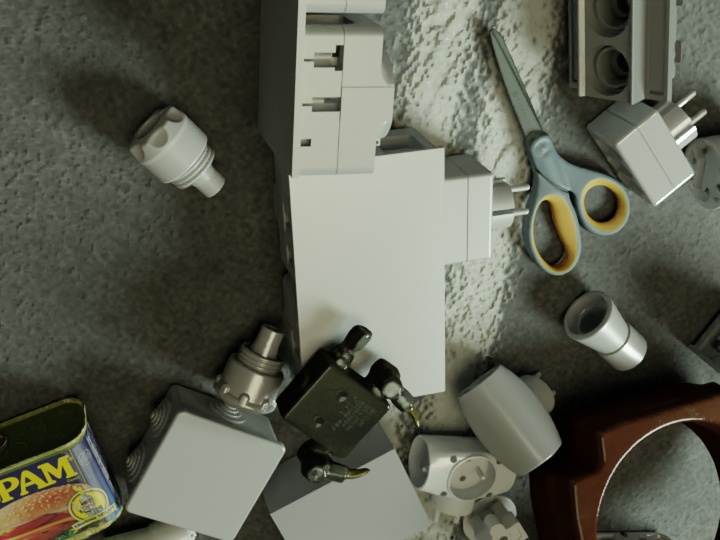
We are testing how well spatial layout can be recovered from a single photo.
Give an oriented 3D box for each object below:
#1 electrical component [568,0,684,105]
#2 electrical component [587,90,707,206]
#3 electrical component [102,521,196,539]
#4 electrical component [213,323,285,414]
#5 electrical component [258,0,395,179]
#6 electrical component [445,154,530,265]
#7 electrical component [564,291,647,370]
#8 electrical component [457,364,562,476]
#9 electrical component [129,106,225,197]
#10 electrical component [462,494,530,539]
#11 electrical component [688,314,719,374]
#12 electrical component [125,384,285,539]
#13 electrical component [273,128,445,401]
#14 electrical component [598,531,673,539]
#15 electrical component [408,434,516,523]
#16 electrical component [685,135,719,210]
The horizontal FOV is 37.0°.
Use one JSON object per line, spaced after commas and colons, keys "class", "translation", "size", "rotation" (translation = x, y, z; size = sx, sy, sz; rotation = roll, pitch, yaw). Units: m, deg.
{"class": "electrical component", "translation": [0.184, -0.182, 0.732], "size": [0.063, 0.079, 0.121], "rotation": [-28, 123, -38]}
{"class": "electrical component", "translation": [0.221, -0.100, 0.793], "size": [0.077, 0.047, 0.065], "rotation": [-39, 119, 2]}
{"class": "electrical component", "translation": [-0.157, 0.210, 0.816], "size": [0.065, 0.044, 0.044], "rotation": [-24, 118, -12]}
{"class": "electrical component", "translation": [-0.075, 0.070, 0.778], "size": [0.048, 0.048, 0.062], "rotation": [20, 99, -24]}
{"class": "electrical component", "translation": [-0.021, -0.161, 0.656], "size": [0.060, 0.105, 0.186], "rotation": [-3, 114, -16]}
{"class": "electrical component", "translation": [0.086, -0.046, 0.774], "size": [0.077, 0.047, 0.065], "rotation": [-8, 115, -14]}
{"class": "electrical component", "translation": [0.199, 0.052, 0.858], "size": [0.044, 0.044, 0.065], "rotation": [-48, 123, 6]}
{"class": "electrical component", "translation": [0.128, 0.109, 0.851], "size": [0.079, 0.043, 0.077], "rotation": [-35, 86, -40]}
{"class": "electrical component", "translation": [-0.115, -0.073, 0.701], "size": [0.043, 0.043, 0.062], "rotation": [-44, 119, 5]}
{"class": "electrical component", "translation": [0.114, 0.217, 0.895], "size": [0.048, 0.055, 0.066], "rotation": [-33, 119, -1]}
{"class": "electrical component", "translation": [0.381, 0.106, 0.902], "size": [0.186, 0.105, 0.060], "rotation": [32, 101, -27]}
{"class": "electrical component", "translation": [-0.117, 0.141, 0.792], "size": [0.100, 0.048, 0.099], "rotation": [24, 104, -25]}
{"class": "electrical component", "translation": [0.000, 0.000, 0.760], "size": [0.105, 0.060, 0.186], "rotation": [-9, 115, -14]}
{"class": "electrical component", "translation": [0.239, 0.274, 0.961], "size": [0.095, 0.053, 0.059], "rotation": [4, 112, -19]}
{"class": "electrical component", "translation": [0.079, 0.172, 0.871], "size": [0.077, 0.044, 0.079], "rotation": [6, 112, -20]}
{"class": "electrical component", "translation": [0.283, -0.078, 0.819], "size": [0.047, 0.055, 0.055], "rotation": [-15, 117, -15]}
